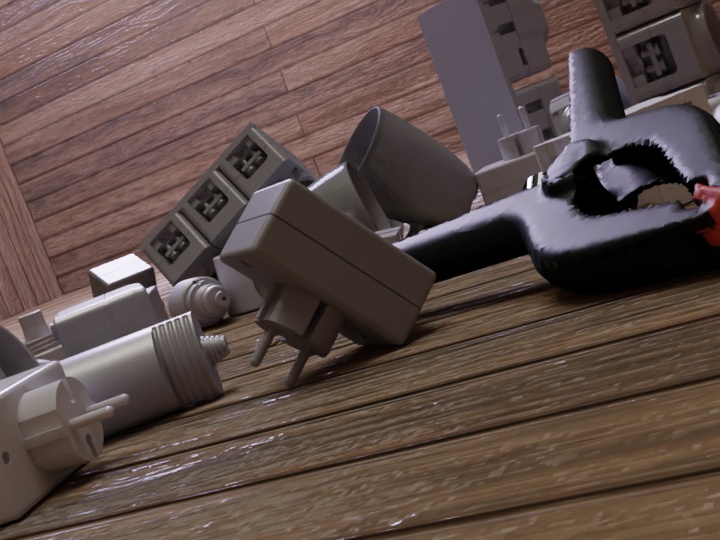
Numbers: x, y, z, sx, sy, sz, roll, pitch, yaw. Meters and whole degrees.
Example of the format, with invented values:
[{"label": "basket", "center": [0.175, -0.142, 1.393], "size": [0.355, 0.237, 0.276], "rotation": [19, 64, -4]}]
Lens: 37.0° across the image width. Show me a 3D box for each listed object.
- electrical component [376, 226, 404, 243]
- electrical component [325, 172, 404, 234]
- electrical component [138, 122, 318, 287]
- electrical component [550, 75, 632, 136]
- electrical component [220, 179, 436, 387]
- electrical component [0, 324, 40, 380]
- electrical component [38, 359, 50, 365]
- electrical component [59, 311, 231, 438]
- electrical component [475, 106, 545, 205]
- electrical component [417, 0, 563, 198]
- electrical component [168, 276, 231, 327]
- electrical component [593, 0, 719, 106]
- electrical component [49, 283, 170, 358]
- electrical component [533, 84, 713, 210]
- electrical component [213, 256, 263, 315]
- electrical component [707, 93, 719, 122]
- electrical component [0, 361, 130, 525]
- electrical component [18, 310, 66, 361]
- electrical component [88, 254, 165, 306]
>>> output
[{"label": "electrical component", "center": [0.000, 0.000, 0.635], "size": [0.055, 0.048, 0.066], "rotation": [-12, 7, 8]}, {"label": "electrical component", "center": [0.000, -0.052, 0.952], "size": [0.051, 0.080, 0.080], "rotation": [-9, 12, 38]}, {"label": "electrical component", "center": [-0.109, -0.044, 0.962], "size": [0.150, 0.061, 0.089], "rotation": [-47, -25, 5]}, {"label": "electrical component", "center": [0.181, -0.104, 0.800], "size": [0.051, 0.080, 0.080], "rotation": [-24, 4, 26]}, {"label": "electrical component", "center": [-0.023, 0.015, 0.484], "size": [0.075, 0.083, 0.047], "rotation": [-63, 20, -15]}, {"label": "electrical component", "center": [-0.203, 0.063, 0.520], "size": [0.064, 0.099, 0.099], "rotation": [-25, 3, 28]}, {"label": "electrical component", "center": [-0.182, 0.074, 0.615], "size": [0.040, 0.040, 0.046], "rotation": [-23, 11, -18]}, {"label": "electrical component", "center": [-0.103, 0.051, 0.528], "size": [0.081, 0.043, 0.043], "rotation": [-21, 6, -1]}, {"label": "electrical component", "center": [0.136, -0.096, 0.885], "size": [0.083, 0.075, 0.047], "rotation": [-19, 6, 19]}, {"label": "electrical component", "center": [0.132, -0.163, 0.977], "size": [0.060, 0.186, 0.105], "rotation": [-23, 6, -22]}, {"label": "electrical component", "center": [-0.123, 0.025, 0.851], "size": [0.040, 0.040, 0.078], "rotation": [-24, 7, -29]}, {"label": "electrical component", "center": [0.229, -0.159, 0.778], "size": [0.062, 0.150, 0.089], "rotation": [-19, 6, 33]}, {"label": "electrical component", "center": [-0.132, 0.044, 0.600], "size": [0.061, 0.061, 0.096], "rotation": [-22, 6, -12]}, {"label": "electrical component", "center": [0.150, -0.059, 0.591], "size": [0.089, 0.055, 0.050], "rotation": [-23, 6, -23]}, {"label": "electrical component", "center": [-0.070, -0.010, 0.892], "size": [0.108, 0.060, 0.108], "rotation": [-21, 6, 2]}, {"label": "electrical component", "center": [0.220, -0.083, 0.632], "size": [0.077, 0.043, 0.079], "rotation": [-21, 6, -3]}, {"label": "electrical component", "center": [-0.134, 0.068, 0.455], "size": [0.076, 0.047, 0.083], "rotation": [-20, 6, 10]}, {"label": "electrical component", "center": [-0.233, 0.061, 0.794], "size": [0.048, 0.062, 0.048], "rotation": [-21, 6, 2]}, {"label": "electrical component", "center": [-0.199, 0.034, 0.956], "size": [0.047, 0.065, 0.077], "rotation": [-24, 36, -33]}]
